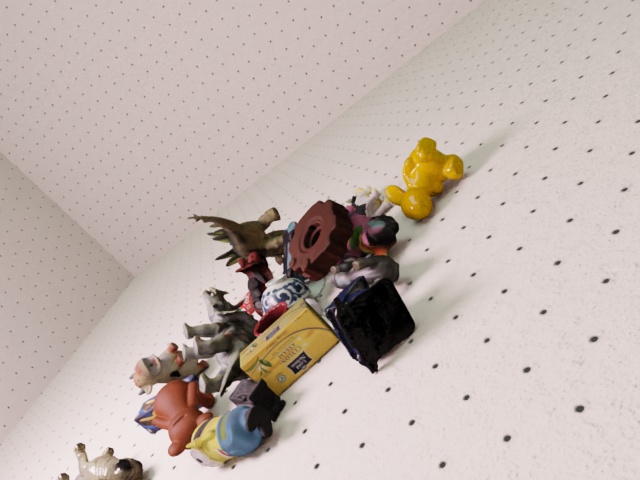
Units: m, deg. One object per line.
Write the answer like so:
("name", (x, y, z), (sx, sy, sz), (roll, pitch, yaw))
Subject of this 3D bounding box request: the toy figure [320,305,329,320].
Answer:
("toy figure", (0.055, 0.139, 1.006), (0.154, 0.064, 0.058), (-21, 64, 61))

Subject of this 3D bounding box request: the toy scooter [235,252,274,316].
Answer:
("toy scooter", (-0.154, 0.104, 1.313), (0.075, 0.184, 0.135), (-23, -23, 11))

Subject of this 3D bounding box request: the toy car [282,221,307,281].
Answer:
("toy car", (-0.037, 0.036, 1.318), (0.109, 0.103, 0.161), (145, 125, -75))

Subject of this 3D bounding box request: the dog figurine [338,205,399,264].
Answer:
("dog figurine", (0.081, 0.010, 1.186), (0.191, 0.108, 0.219), (-41, 20, 2))

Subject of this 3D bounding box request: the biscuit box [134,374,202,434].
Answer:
("biscuit box", (-0.353, 0.391, 1.279), (0.203, 0.062, 0.059), (-34, 20, 27))

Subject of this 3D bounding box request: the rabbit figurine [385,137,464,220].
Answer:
("rabbit figurine", (0.216, -0.119, 1.197), (0.162, 0.122, 0.173), (-24, 43, 53))

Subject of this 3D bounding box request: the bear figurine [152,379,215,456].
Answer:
("bear figurine", (-0.265, 0.369, 1.101), (0.120, 0.131, 0.196), (-48, 36, -14))

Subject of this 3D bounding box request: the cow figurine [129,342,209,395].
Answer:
("cow figurine", (-0.385, 0.323, 1.342), (0.127, 0.194, 0.086), (-49, 61, 6))

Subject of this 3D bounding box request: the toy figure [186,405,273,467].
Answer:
("toy figure", (-0.155, 0.340, 0.943), (0.180, 0.082, 0.089), (-38, 6, 30))

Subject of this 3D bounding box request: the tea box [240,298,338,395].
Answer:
("tea box", (-0.060, 0.205, 1.030), (0.169, 0.098, 0.068), (-44, 15, 0))

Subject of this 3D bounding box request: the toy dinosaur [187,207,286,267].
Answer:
("toy dinosaur", (-0.185, 0.000, 1.413), (0.199, 0.105, 0.470), (-19, -23, 6))

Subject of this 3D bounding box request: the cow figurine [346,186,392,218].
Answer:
("cow figurine", (0.116, -0.090, 1.420), (0.098, 0.068, 0.167), (-49, 16, -2))

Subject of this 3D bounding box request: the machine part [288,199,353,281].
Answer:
("machine part", (-0.002, -0.004, 1.165), (0.179, 0.056, 0.179), (-39, 37, 36))

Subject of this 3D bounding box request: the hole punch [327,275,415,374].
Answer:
("hole punch", (0.074, 0.128, 0.880), (0.116, 0.142, 0.092), (-33, 15, -18))

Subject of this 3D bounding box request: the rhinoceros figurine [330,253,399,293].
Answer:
("rhinoceros figurine", (0.081, 0.064, 1.059), (0.112, 0.073, 0.190), (-26, 3, -27))

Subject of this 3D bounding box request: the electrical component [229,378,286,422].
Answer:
("electrical component", (-0.127, 0.295, 0.996), (0.119, 0.074, 0.048), (-17, 29, 47))

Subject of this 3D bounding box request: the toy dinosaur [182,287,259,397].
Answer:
("toy dinosaur", (-0.194, 0.240, 1.192), (0.192, 0.131, 0.405), (-9, 21, -25))

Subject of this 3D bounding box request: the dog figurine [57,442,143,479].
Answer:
("dog figurine", (-0.469, 0.536, 1.151), (0.191, 0.121, 0.172), (4, 80, 44))
